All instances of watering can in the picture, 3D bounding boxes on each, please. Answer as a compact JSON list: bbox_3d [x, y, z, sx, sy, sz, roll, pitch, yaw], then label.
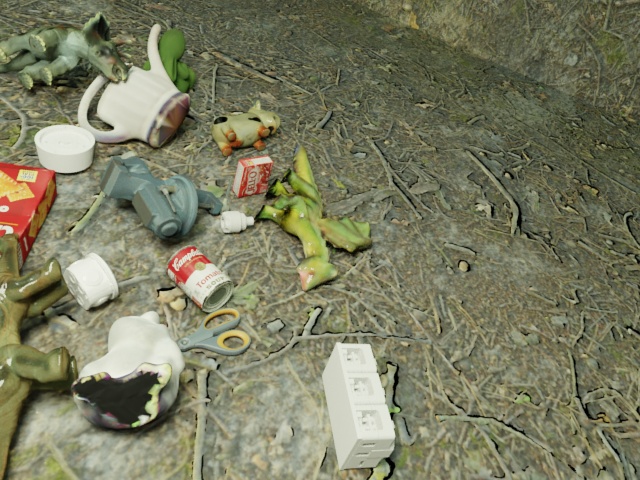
[{"bbox_3d":[-0.401,-0.352,1.202,0.224,0.102,0.353,28,67,2],"label":"watering can"}]

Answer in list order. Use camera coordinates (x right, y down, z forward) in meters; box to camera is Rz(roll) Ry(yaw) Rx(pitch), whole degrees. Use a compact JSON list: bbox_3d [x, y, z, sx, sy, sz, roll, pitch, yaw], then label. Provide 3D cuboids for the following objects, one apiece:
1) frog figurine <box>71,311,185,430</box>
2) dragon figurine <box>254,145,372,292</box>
[{"bbox_3d":[-0.258,0.175,0.705,0.138,0.121,0.161,-25,20,-8],"label":"frog figurine"},{"bbox_3d":[0.003,-0.055,1.100,0.242,0.120,0.420,32,39,-10],"label":"dragon figurine"}]
